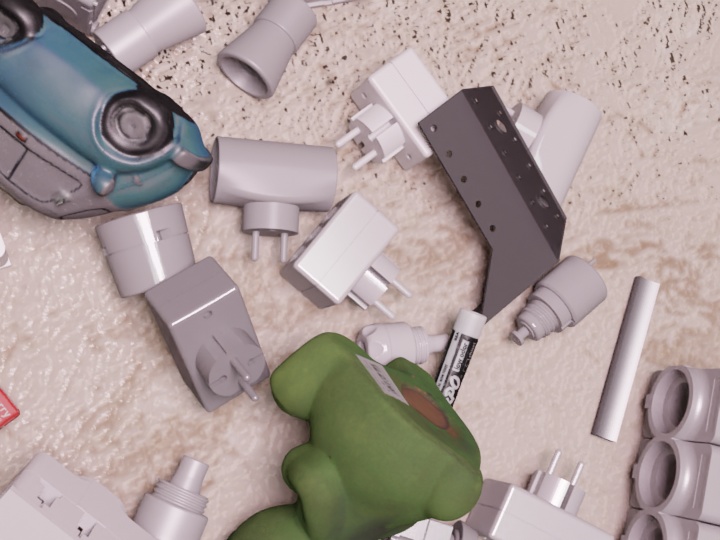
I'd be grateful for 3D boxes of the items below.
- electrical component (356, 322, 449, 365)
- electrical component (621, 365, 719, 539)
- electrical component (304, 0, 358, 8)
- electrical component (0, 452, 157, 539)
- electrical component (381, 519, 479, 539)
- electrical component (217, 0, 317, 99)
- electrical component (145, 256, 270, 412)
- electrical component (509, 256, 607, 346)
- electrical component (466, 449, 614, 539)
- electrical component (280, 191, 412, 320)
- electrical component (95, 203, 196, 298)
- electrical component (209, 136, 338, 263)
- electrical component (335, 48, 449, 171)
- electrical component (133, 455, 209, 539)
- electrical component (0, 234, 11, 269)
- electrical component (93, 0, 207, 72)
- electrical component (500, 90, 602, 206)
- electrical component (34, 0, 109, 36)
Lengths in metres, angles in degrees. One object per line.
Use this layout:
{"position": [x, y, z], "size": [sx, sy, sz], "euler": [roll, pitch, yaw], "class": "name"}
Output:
{"position": [0.030, 0.051, 0.717], "size": [0.061, 0.035, 0.035], "euler": [-4, 85, -20], "class": "electrical component"}
{"position": [0.230, 0.146, 0.734], "size": [0.062, 0.089, 0.150], "euler": [15, 80, -14], "class": "electrical component"}
{"position": [-0.006, -0.233, 0.731], "size": [0.100, 0.048, 0.099], "euler": [-14, 88, -17], "class": "electrical component"}
{"position": [-0.147, 0.204, 0.613], "size": [0.186, 0.060, 0.105], "euler": [41, 103, -8], "class": "electrical component"}
{"position": [0.044, 0.182, 0.701], "size": [0.055, 0.048, 0.066], "euler": [19, 79, -5], "class": "electrical component"}
{"position": [-0.058, -0.152, 0.712], "size": [0.044, 0.044, 0.065], "euler": [37, 71, -9], "class": "electrical component"}
{"position": [-0.082, 0.050, 0.645], "size": [0.047, 0.076, 0.083], "euler": [-31, 136, -17], "class": "electrical component"}
{"position": [0.136, 0.024, 0.747], "size": [0.078, 0.040, 0.040], "euler": [-39, 95, -16], "class": "electrical component"}
{"position": [0.128, 0.159, 0.726], "size": [0.083, 0.047, 0.075], "euler": [29, 77, -11], "class": "electrical component"}
{"position": [0.000, 0.000, 0.707], "size": [0.077, 0.047, 0.065], "euler": [41, 75, -8], "class": "electrical component"}
{"position": [-0.131, -0.012, 0.668], "size": [0.055, 0.055, 0.047], "euler": [-17, 93, -17], "class": "electrical component"}
{"position": [-0.057, -0.044, 0.698], "size": [0.077, 0.043, 0.079], "euler": [4, 83, -16], "class": "electrical component"}
{"position": [0.019, -0.097, 0.723], "size": [0.077, 0.047, 0.065], "euler": [-38, 95, -17], "class": "electrical component"}
{"position": [-0.113, 0.146, 0.661], "size": [0.043, 0.043, 0.062], "euler": [25, 76, -12], "class": "electrical component"}
{"position": [-0.311, -0.025, 0.614], "size": [0.186, 0.060, 0.105], "euler": [-20, 90, -17], "class": "electrical component"}
{"position": [-0.137, -0.154, 0.689], "size": [0.065, 0.044, 0.044], "euler": [-38, 95, -12], "class": "electrical component"}
{"position": [0.120, -0.091, 0.754], "size": [0.079, 0.043, 0.077], "euler": [29, 77, -11], "class": "electrical component"}
{"position": [-0.173, -0.208, 0.673], "size": [0.061, 0.062, 0.096], "euler": [28, 77, -12], "class": "electrical component"}
